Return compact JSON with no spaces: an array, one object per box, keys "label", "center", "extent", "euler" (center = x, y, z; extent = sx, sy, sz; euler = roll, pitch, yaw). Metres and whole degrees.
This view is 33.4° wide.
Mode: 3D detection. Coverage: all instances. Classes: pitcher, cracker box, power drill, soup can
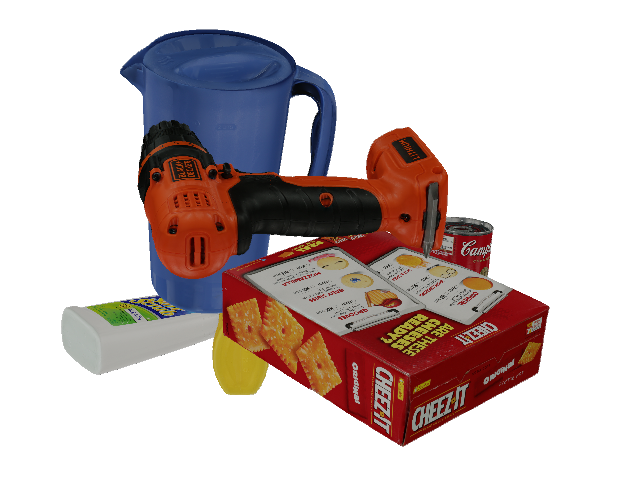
[{"label":"pitcher","center":[-0.087,-0.057,0.965],"extent":[0.149,0.243,0.144],"euler":[31,40,34]},{"label":"cracker box","center":[0.048,0.067,0.865],"extent":[0.163,0.072,0.214],"euler":[-20,33,-38]},{"label":"power drill","center":[-0.023,-0.036,0.692],"extent":[0.187,0.057,0.184],"euler":[-5,28,-11]},{"label":"soup can","center":[0.154,0.031,1.192],"extent":[0.068,0.102,0.068],"euler":[3,15,-1]}]

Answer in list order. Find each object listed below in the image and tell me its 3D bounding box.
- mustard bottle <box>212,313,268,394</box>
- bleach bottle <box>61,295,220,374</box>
[{"label":"mustard bottle","center":[-0.084,0.076,1.158],"extent":[0.058,0.096,0.191],"euler":[-1,28,-2]},{"label":"bleach bottle","center":[-0.198,0.103,1.378],"extent":[0.250,0.068,0.103],"euler":[-13,28,-39]}]
